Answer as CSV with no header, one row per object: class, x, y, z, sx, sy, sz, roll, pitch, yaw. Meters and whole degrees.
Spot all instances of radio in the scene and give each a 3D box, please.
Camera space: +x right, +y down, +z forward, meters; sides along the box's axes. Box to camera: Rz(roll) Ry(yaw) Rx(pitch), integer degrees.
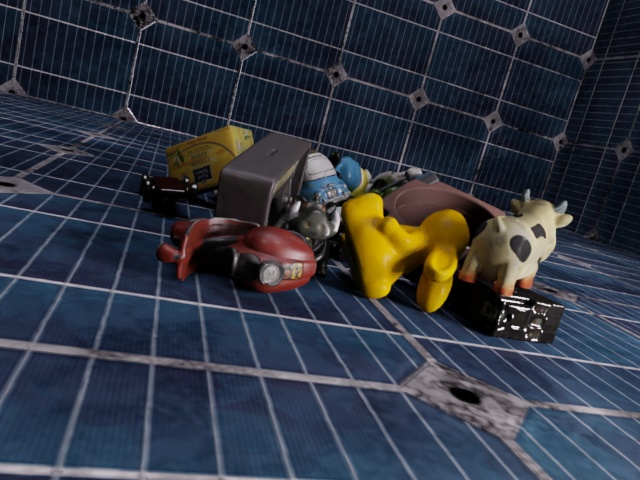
radio,-0.079,-0.064,0.764,0.073,0.131,0.230,17,25,6

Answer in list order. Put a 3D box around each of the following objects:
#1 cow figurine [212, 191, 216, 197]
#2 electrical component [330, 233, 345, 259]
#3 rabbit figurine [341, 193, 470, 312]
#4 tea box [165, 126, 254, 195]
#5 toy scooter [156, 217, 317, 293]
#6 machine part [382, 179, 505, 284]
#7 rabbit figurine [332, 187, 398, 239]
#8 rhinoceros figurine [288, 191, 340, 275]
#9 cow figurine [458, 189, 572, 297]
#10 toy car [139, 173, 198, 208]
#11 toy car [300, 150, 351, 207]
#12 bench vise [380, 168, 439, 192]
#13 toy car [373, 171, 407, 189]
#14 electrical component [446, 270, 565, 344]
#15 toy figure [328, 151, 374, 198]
cow figurine,-0.149,-0.103,1.147,0.167,0.068,0.098,8,7,-38
electrical component,-0.001,-0.002,0.883,0.078,0.045,0.102,6,14,-44
rabbit figurine,0.125,0.007,0.717,0.173,0.121,0.162,-13,46,-12
tea box,-0.209,-0.148,1.035,0.170,0.098,0.068,-14,-5,28
toy scooter,-0.101,0.016,0.592,0.184,0.075,0.135,14,11,15
machine part,0.195,-0.006,0.873,0.201,0.087,0.201,30,38,24
rabbit figurine,0.072,-0.044,1.025,0.170,0.121,0.159,-8,16,-25
rhinoceros figurine,-0.011,-0.011,0.749,0.073,0.112,0.190,16,3,-3
cow figurine,0.267,-0.001,0.721,0.086,0.127,0.195,26,18,34
toy car,-0.263,-0.084,0.927,0.089,0.053,0.202,5,10,-21
toy car,-0.024,-0.104,0.934,0.109,0.102,0.162,-21,21,-28
bench vise,0.244,-0.037,1.117,0.224,0.129,0.240,50,3,28
toy car,0.127,-0.108,1.219,0.073,0.056,0.202,-6,-10,-33
electrical component,0.259,0.090,0.734,0.134,0.058,0.115,9,14,-24
toy figure,0.051,-0.129,1.113,0.089,0.082,0.180,27,6,28
